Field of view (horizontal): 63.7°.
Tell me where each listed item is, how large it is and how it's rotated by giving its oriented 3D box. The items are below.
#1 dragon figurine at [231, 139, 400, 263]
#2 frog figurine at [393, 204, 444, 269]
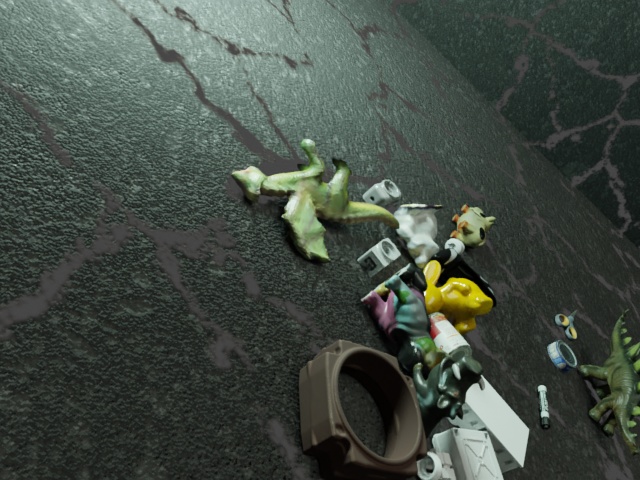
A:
[{"bbox_3d":[0.003,-0.055,1.094,0.407,0.120,0.248,32,54,-17],"label":"dragon figurine"},{"bbox_3d":[0.246,-0.010,1.298,0.137,0.122,0.159,1,90,-57],"label":"frog figurine"}]
